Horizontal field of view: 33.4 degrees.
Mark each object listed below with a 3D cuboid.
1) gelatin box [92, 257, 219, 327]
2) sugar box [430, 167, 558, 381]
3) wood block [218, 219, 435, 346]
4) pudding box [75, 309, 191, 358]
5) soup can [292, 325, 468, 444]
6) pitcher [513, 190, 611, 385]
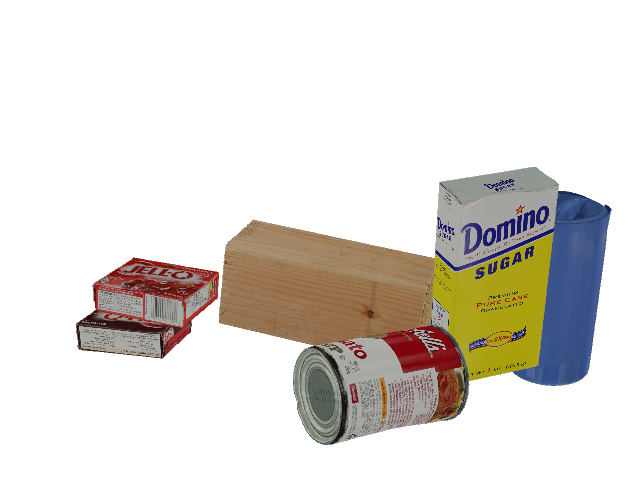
[{"bbox_3d":[-0.145,0.044,0.946,0.089,0.030,0.073,10,20,17],"label":"gelatin box"},{"bbox_3d":[0.144,0.031,0.898,0.093,0.176,0.048,-10,31,-18],"label":"sugar box"},{"bbox_3d":[0.010,0.052,1.091,0.206,0.091,0.090,12,22,12],"label":"wood block"},{"bbox_3d":[-0.224,0.106,1.286,0.114,0.039,0.090,2,15,15],"label":"pudding box"},{"bbox_3d":[0.040,0.098,0.731,0.102,0.068,0.069,-6,3,-30],"label":"soup can"},{"bbox_3d":[0.296,0.065,1.399,0.149,0.243,0.144,4,21,15],"label":"pitcher"}]
